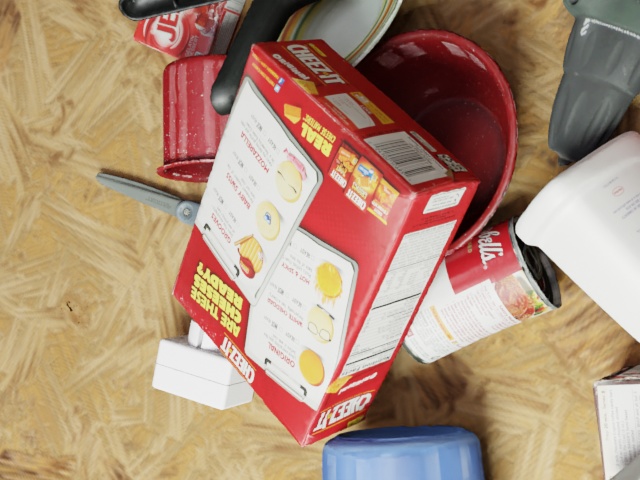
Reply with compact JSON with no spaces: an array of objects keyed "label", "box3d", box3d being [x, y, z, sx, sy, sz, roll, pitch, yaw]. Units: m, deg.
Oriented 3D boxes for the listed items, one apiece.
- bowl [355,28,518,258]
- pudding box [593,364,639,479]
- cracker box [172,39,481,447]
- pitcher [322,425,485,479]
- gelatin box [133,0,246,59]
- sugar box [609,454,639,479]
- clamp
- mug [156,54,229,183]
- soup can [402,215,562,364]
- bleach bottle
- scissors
[{"label":"bowl","box3d":[0.075,-0.059,0.732,0.162,0.055,0.162,-7,80,38]},{"label":"pudding box","box3d":[0.202,0.137,0.664,0.039,0.089,0.113,-9,86,26]},{"label":"cracker box","box3d":[-0.005,0.001,0.705,0.164,0.071,0.214,46,131,31]},{"label":"pitcher","box3d":[0.051,0.252,0.717,0.145,0.149,0.243,-14,79,62]},{"label":"gelatin box","box3d":[-0.100,-0.185,0.840,0.073,0.030,0.089,26,101,23]},{"label":"sugar box","box3d":[0.252,0.177,0.593,0.093,0.048,0.176,-40,85,0]},{"label":"clamp","box3d":[-0.030,-0.181,0.757,0.210,0.036,0.165,-33,51,-2]},{"label":"mug","box3d":[-0.082,-0.089,0.808,0.117,0.093,0.081,-13,77,61]},{"label":"soup can","box3d":[0.103,0.035,0.724,0.102,0.068,0.068,-27,79,23]},{"label":"bleach bottle","box3d":[0.239,0.051,0.644,0.251,0.102,0.068,50,149,16]},{"label":"scissors","box3d":[-0.098,-0.002,0.848,0.202,0.016,0.096,4,92,26]}]
